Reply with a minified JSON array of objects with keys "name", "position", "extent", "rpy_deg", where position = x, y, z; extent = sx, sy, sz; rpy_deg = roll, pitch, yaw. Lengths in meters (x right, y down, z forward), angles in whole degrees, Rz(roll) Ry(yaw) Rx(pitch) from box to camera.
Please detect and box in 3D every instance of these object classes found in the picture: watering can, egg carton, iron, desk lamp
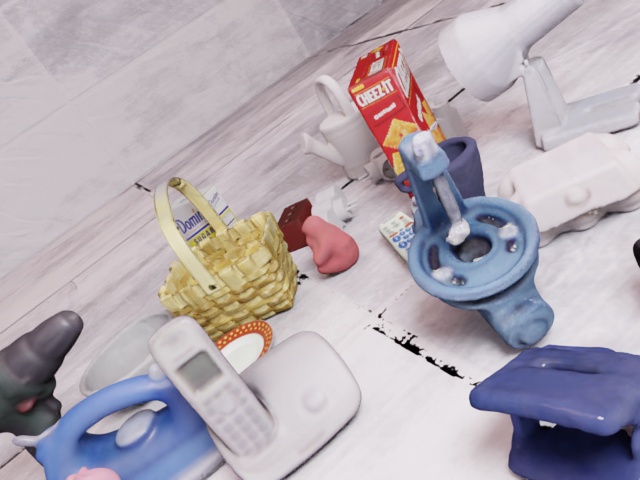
[{"name":"watering can","position":[0.044,-0.213,1.062],"extent":[0.100,0.194,0.173],"rpy_deg":[0,40,52]},{"name":"egg carton","position":[0.269,-0.054,0.622],"extent":[0.150,0.069,0.107],"rpy_deg":[-26,25,18]},{"name":"iron","position":[-0.194,0.204,0.628],"extent":[0.258,0.142,0.118],"rpy_deg":[-33,23,2]},{"name":"desk lamp","position":[0.288,-0.233,0.761],"extent":[0.202,0.214,0.118],"rpy_deg":[-14,30,37]}]

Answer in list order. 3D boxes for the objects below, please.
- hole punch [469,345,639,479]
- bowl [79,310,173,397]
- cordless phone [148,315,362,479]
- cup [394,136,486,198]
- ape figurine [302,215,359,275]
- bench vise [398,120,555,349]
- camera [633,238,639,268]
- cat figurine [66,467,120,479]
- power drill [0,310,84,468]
[{"name":"hole punch","position":[0.173,0.110,0.400],"extent":[0.108,0.091,0.101],"rpy_deg":[-5,37,48]},{"name":"bowl","position":[-0.259,0.184,0.836],"extent":[0.167,0.075,0.167],"rpy_deg":[-28,24,14]},{"name":"cordless phone","position":[-0.061,0.128,0.548],"extent":[0.148,0.185,0.094],"rpy_deg":[-39,24,-11]},{"name":"cup","position":[0.165,-0.069,0.752],"extent":[0.117,0.095,0.092],"rpy_deg":[-22,26,25]},{"name":"ape figurine","position":[0.008,0.003,0.820],"extent":[0.076,0.092,0.078],"rpy_deg":[-12,31,40]},{"name":"bench vise","position":[0.114,-0.013,0.552],"extent":[0.121,0.220,0.206],"rpy_deg":[-40,24,-15]},{"name":"camera","position":[0.316,-0.018,0.450],"extent":[0.136,0.101,0.143],"rpy_deg":[-28,24,13]},{"name":"cat figurine","position":[-0.212,0.276,0.543],"extent":[0.067,0.118,0.127],"rpy_deg":[-28,24,12]},{"name":"power drill","position":[-0.327,0.213,0.698],"extent":[0.229,0.209,0.075],"rpy_deg":[-32,24,4]}]
